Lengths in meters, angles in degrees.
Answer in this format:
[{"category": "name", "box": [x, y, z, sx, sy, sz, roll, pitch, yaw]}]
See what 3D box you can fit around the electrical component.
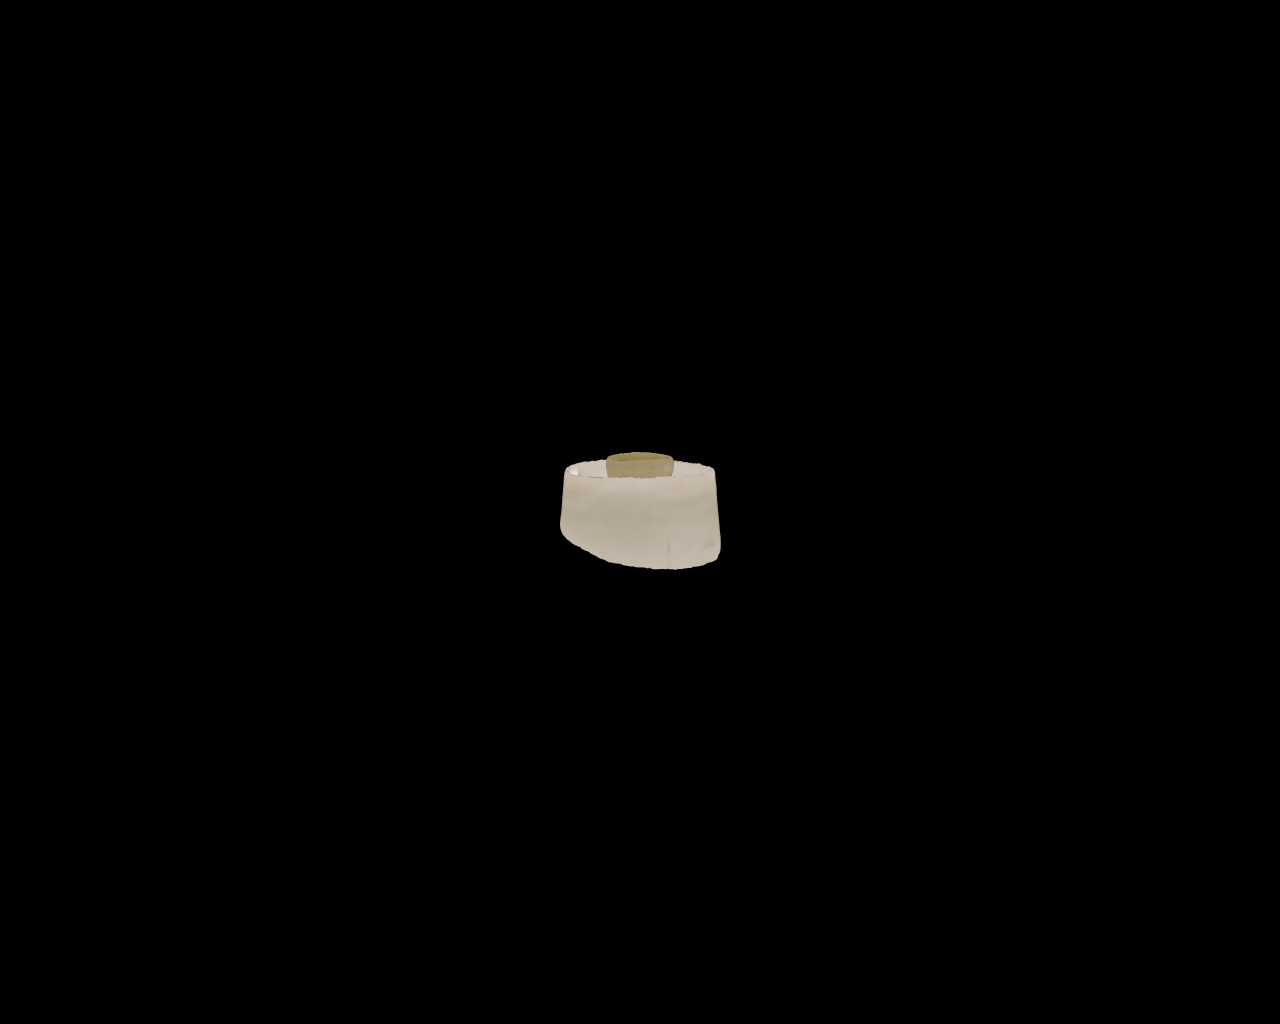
[{"category": "electrical component", "box": [0.001, -0.003, 0.650, 0.099, 0.064, 0.099, 0, 10, 0]}]
